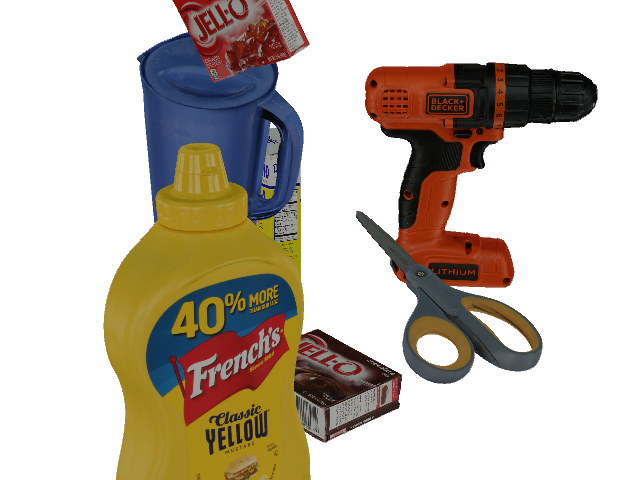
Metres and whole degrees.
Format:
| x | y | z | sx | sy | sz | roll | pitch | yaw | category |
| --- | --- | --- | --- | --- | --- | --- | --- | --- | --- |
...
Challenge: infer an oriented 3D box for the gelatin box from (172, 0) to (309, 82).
| x | y | z | sx | sy | sz | roll | pitch | yaw | category |
| --- | --- | --- | --- | --- | --- | --- | --- | --- | --- |
| -0.061 | -0.164 | 0.797 | 0.089 | 0.073 | 0.030 | -8 | 25 | 43 | gelatin box |

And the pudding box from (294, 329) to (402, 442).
| x | y | z | sx | sy | sz | roll | pitch | yaw | category |
| --- | --- | --- | --- | --- | --- | --- | --- | --- | --- |
| 0.000 | 0.122 | 0.918 | 0.089 | 0.039 | 0.114 | -18 | 32 | -38 | pudding box |

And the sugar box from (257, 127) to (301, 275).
| x | y | z | sx | sy | sz | roll | pitch | yaw | category |
| --- | --- | --- | --- | --- | --- | --- | --- | --- | --- |
| -0.057 | -0.039 | 1.298 | 0.048 | 0.176 | 0.093 | -11 | 26 | -18 | sugar box |

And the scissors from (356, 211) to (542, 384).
| x | y | z | sx | sy | sz | roll | pitch | yaw | category |
| --- | --- | --- | --- | --- | --- | --- | --- | --- | --- |
| 0.059 | 0.037 | 0.726 | 0.096 | 0.016 | 0.202 | -25 | 41 | -33 | scissors |

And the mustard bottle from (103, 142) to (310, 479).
| x | y | z | sx | sy | sz | roll | pitch | yaw | category |
| --- | --- | --- | --- | --- | --- | --- | --- | --- | --- |
| -0.052 | 0.049 | 0.498 | 0.096 | 0.192 | 0.058 | -13 | 21 | -31 | mustard bottle |

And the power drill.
| x | y | z | sx | sy | sz | roll | pitch | yaw | category |
| --- | --- | --- | --- | --- | --- | --- | --- | --- | --- |
| 0.128 | -0.055 | 0.883 | 0.184 | 0.188 | 0.057 | 2 | 23 | 7 | power drill |

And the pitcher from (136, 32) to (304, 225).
| x | y | z | sx | sy | sz | roll | pitch | yaw | category |
| --- | --- | --- | --- | --- | --- | --- | --- | --- | --- |
| -0.107 | -0.077 | 1.094 | 0.144 | 0.243 | 0.149 | -7 | 44 | -14 | pitcher |
